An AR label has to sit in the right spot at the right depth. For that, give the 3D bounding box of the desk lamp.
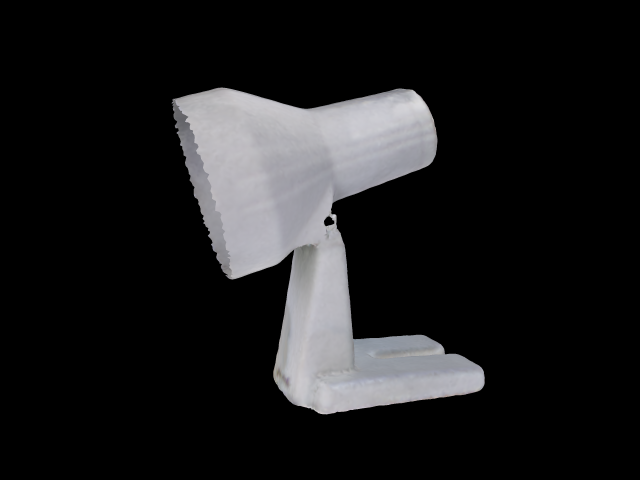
[{"bbox_3d":[0.004,0.001,0.400,0.203,0.213,0.117,-2,7,-18],"label":"desk lamp"}]
